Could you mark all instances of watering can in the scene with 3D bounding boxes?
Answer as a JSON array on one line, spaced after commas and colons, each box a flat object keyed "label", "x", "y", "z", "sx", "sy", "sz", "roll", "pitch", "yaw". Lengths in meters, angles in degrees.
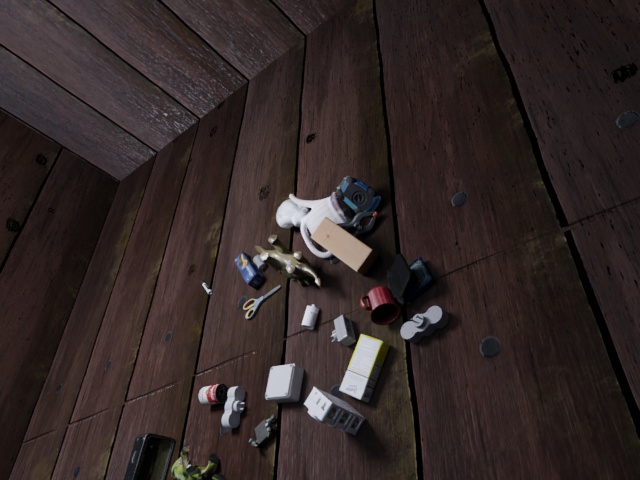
[{"label": "watering can", "x": 0.006, "y": -0.098, "z": 1.952, "sx": 0.222, "sy": 0.103, "sz": 0.354, "roll": -39, "pitch": 56, "yaw": 20}]

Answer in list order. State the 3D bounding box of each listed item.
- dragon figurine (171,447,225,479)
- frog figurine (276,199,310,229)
[{"label": "dragon figurine", "x": -0.416, "y": 0.846, "z": 1.677, "sx": 0.240, "sy": 0.121, "sz": 0.417, "roll": -63, "pitch": 32, "yaw": 15}, {"label": "frog figurine", "x": -0.104, "y": -0.098, "z": 2.090, "sx": 0.138, "sy": 0.121, "sz": 0.161, "roll": -37, "pitch": 23, "yaw": -10}]
